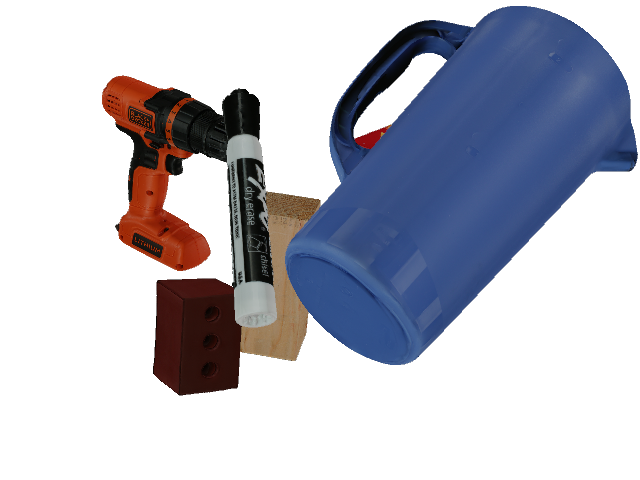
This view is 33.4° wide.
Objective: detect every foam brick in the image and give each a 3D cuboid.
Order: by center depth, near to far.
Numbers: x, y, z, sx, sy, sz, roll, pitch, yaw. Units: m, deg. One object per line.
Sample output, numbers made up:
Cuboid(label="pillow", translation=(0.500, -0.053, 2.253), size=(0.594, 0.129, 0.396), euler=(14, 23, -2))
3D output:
Cuboid(label="foam brick", translation=(-0.095, 0.072, 0.822), size=(0.052, 0.078, 0.051), euler=(-3, 13, -31))

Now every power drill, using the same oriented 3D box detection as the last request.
Cuboid(label="power drill", translation=(-0.151, -0.065, 1.113), size=(0.185, 0.188, 0.057), euler=(26, 35, 30))

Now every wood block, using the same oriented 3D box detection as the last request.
Cuboid(label="wood block", translation=(-0.059, 0.047, 1.459), size=(0.090, 0.206, 0.090), euler=(9, 22, 5))

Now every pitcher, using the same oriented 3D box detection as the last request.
Cuboid(label="pitcher", translation=(0.081, -0.042, 0.713), size=(0.242, 0.145, 0.149), euler=(-46, 29, -25))

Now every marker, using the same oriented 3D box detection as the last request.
Cuboid(label="marker", translation=(-0.034, -0.018, 0.502), size=(0.020, 0.121, 0.020), euler=(-5, -25, -3))

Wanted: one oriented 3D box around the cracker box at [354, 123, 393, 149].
Cuboid(label="cracker box", translation=(0.100, -0.035, 1.028), size=(0.072, 0.164, 0.213), euler=(24, 30, 30))
